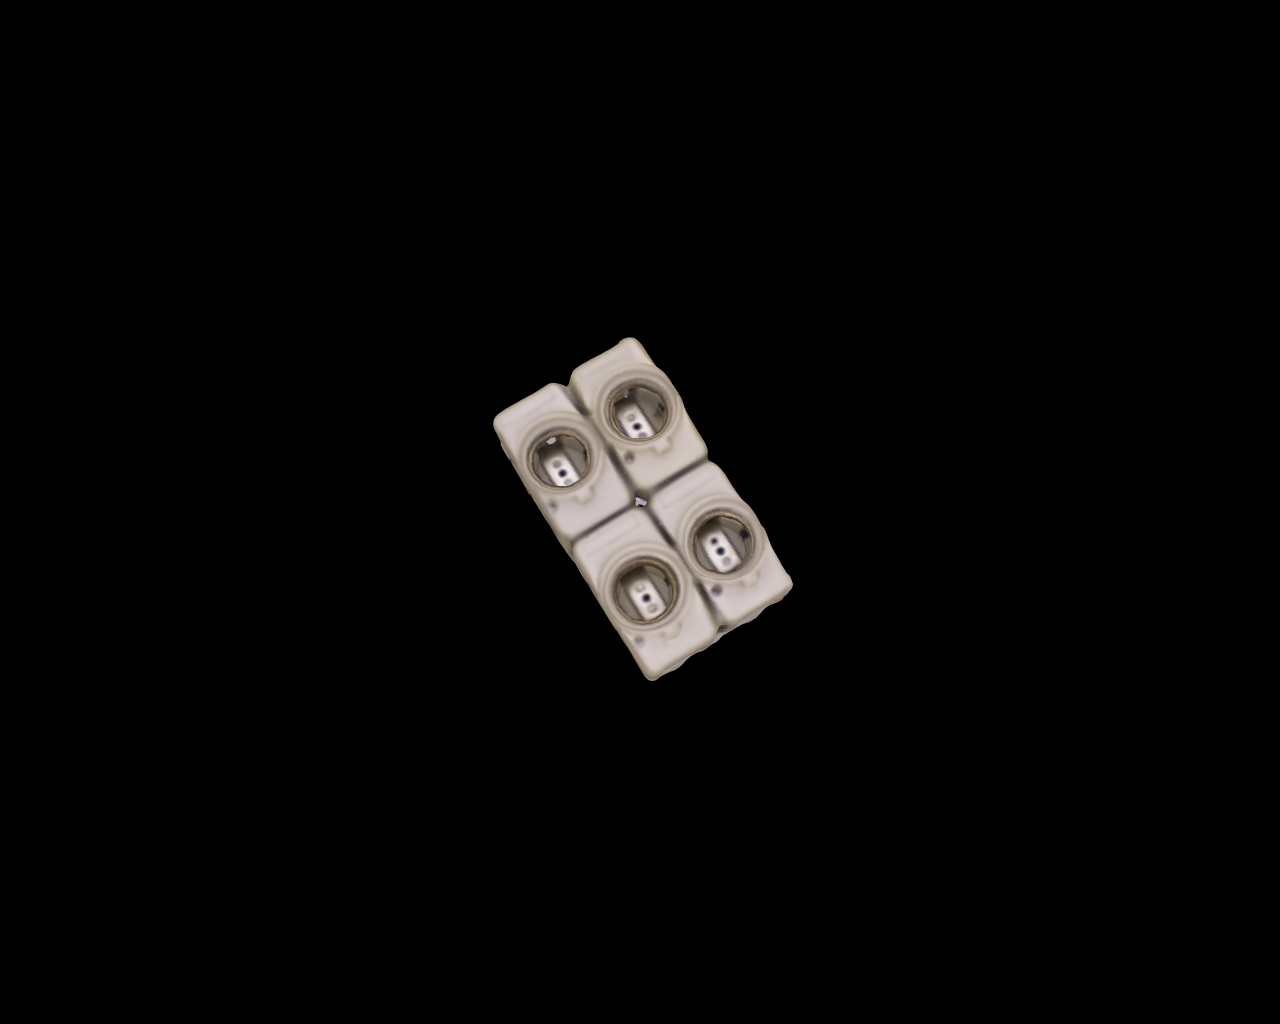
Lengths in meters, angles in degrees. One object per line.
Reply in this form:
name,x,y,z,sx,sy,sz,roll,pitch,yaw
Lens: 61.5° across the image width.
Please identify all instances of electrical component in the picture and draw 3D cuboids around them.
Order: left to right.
electrical component,0.001,-0.003,0.650,0.105,0.186,0.060,-31,-11,-7
